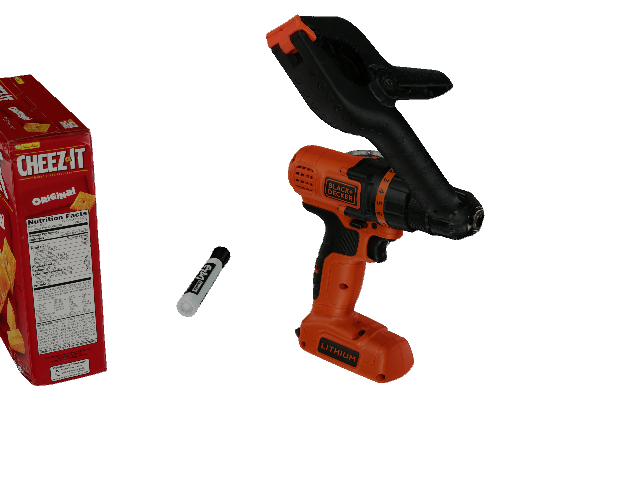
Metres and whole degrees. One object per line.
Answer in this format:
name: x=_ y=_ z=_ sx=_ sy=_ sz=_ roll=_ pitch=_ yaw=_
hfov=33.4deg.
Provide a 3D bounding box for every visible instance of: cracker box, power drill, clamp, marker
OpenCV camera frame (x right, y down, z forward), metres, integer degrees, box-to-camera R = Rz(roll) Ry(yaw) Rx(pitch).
cracker box: x=-0.241 y=-0.011 z=0.884 sx=0.072 sy=0.214 sz=0.164 roll=-12 pitch=28 yaw=-27
power drill: x=0.049 y=0.022 z=0.907 sx=0.185 sy=0.188 sz=0.057 roll=20 pitch=26 yaw=36
clamp: x=0.036 y=-0.086 z=0.701 sx=0.171 sy=0.120 sz=0.039 roll=19 pitch=-41 yaw=-40
marker: x=-0.112 y=0.037 z=1.039 sx=0.020 sy=0.020 sz=0.121 roll=0 pitch=25 yaw=13

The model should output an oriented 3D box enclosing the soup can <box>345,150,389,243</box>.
soup can: x=0.052 y=-0.046 z=1.253 sx=0.068 sy=0.102 sz=0.068 roll=0 pitch=28 yaw=0
